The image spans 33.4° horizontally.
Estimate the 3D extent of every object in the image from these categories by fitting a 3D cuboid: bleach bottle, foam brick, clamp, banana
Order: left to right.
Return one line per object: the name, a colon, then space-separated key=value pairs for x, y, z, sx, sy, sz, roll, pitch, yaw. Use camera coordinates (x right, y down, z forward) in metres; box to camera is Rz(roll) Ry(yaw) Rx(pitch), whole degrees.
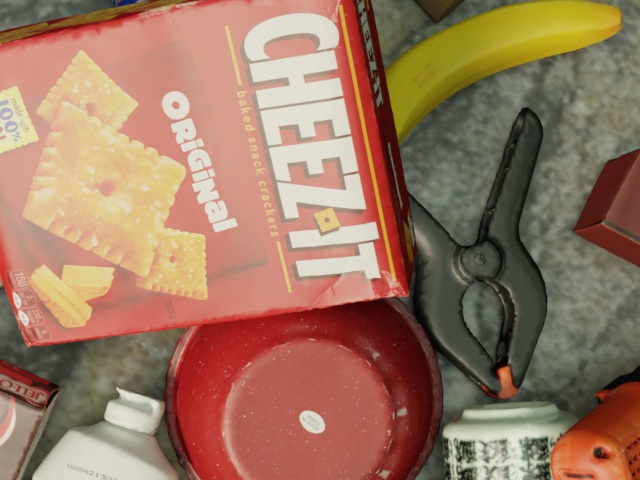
bleach bottle: x=-0.130 y=0.207 z=0.581 sx=0.102 sy=0.068 sz=0.251 roll=18 pitch=81 yaw=-4
banana: x=0.090 y=-0.099 z=0.629 sx=0.197 sy=0.037 sz=0.070 roll=-35 pitch=65 yaw=-21
clamp: x=0.097 y=0.005 z=0.631 sx=0.120 sy=0.039 sz=0.171 roll=-21 pitch=90 yaw=-1
foam brick: x=0.202 y=-0.012 z=0.635 sx=0.078 sy=0.053 sz=0.051 roll=27 pitch=83 yaw=-4

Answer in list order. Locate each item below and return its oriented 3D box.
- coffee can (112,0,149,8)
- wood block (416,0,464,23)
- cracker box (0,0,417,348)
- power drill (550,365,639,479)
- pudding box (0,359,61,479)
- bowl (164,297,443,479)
coffee can: x=-0.082 y=-0.195 z=0.599 sx=0.102 sy=0.103 sz=0.140 roll=-15 pitch=87 yaw=-7
wood block: x=0.040 y=-0.241 z=0.621 sx=0.090 sy=0.090 sz=0.206 roll=-42 pitch=89 yaw=-8
cracker box: x=-0.070 y=-0.040 z=0.546 sx=0.214 sy=0.072 sz=0.164 roll=-8 pitch=111 yaw=12
power drill: x=0.210 y=0.157 z=0.597 sx=0.184 sy=0.057 sz=0.187 roll=-23 pitch=96 yaw=-40
pudding box: x=-0.203 y=0.112 z=0.575 sx=0.090 sy=0.039 sz=0.114 roll=25 pitch=109 yaw=-2
bowl: x=-0.008 y=0.095 z=0.591 sx=0.162 sy=0.055 sz=0.162 roll=0 pitch=95 yaw=-3
